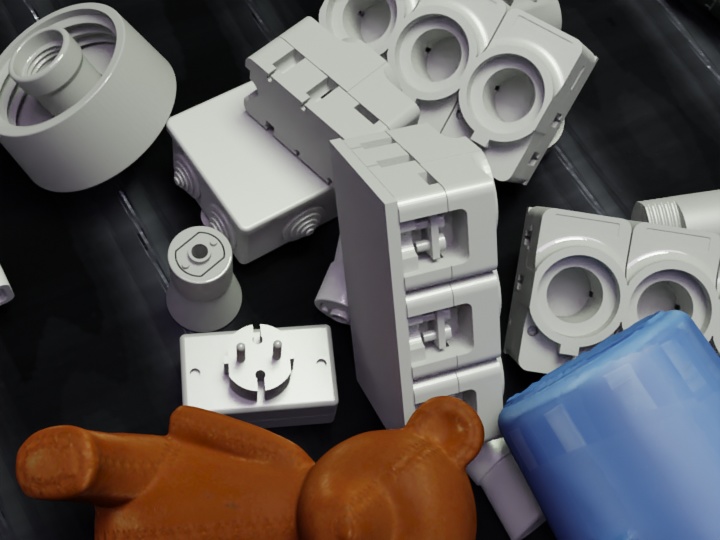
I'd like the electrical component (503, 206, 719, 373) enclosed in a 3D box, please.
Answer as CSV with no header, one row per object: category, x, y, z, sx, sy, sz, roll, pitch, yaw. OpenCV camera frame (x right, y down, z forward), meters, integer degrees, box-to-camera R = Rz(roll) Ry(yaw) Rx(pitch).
electrical component,0.166,0.019,0.607,0.150,0.061,0.089,9,94,-2

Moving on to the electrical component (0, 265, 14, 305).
electrical component,-0.241,0.004,0.595,0.078,0.058,0.057,-25,73,-16

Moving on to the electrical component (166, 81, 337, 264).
electrical component,-0.057,-0.062,0.644,0.100,0.048,0.099,-29,69,-21

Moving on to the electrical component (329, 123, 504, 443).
electrical component,0.034,0.010,0.557,0.062,0.150,0.089,-13,29,-13

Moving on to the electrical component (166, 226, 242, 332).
electrical component,-0.089,0.003,0.605,0.044,0.065,0.044,2,66,-5

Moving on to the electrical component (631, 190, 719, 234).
electrical component,0.200,-0.025,0.659,0.081,0.043,0.043,-8,67,-9

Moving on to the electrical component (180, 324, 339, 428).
electrical component,-0.055,0.053,0.580,0.083,0.075,0.047,-4,66,-7

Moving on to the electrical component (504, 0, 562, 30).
electrical component,0.096,-0.150,0.697,0.077,0.043,0.079,-21,42,-14

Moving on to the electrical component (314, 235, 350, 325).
electrical component,0.000,0.000,0.630,0.044,0.044,0.065,21,70,4

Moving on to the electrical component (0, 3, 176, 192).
electrical component,-0.169,-0.106,0.625,0.108,0.060,0.108,-13,54,19

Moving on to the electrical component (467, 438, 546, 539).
electrical component,0.080,0.109,0.589,0.044,0.044,0.065,-34,68,-19

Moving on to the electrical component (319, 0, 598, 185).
electrical component,0.052,-0.126,0.648,0.150,0.062,0.089,32,103,16

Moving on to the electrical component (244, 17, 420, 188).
electrical component,-0.014,-0.094,0.609,0.089,0.050,0.056,42,64,15
